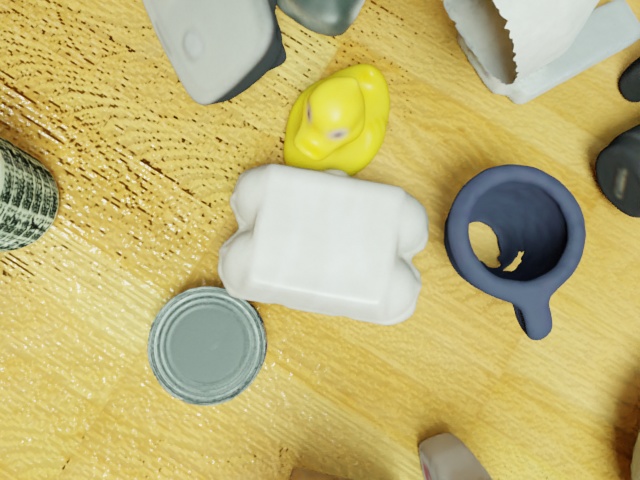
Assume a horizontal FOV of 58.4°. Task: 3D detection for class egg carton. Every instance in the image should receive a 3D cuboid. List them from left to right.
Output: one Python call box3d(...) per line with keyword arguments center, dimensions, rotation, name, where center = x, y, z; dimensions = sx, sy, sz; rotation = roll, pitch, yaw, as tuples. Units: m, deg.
box3d(center=(0.004, 0.002, 0.425), dimensions=(0.150, 0.069, 0.107), rotation=(9, 83, 0), name="egg carton")

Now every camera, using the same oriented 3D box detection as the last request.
box3d(center=(0.280, -0.087, 0.429), dimensions=(0.137, 0.101, 0.143), rotation=(-25, 84, -5), name="camera")

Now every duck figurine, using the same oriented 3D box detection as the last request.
box3d(center=(0.014, -0.094, 0.429), dimensions=(0.077, 0.086, 0.104), rotation=(36, 83, 3), name="duck figurine")

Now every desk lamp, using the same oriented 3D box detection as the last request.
box3d(center=(0.157, -0.179, 0.380), dimensions=(0.203, 0.213, 0.118), rotation=(-29, 84, -5), name="desk lamp")

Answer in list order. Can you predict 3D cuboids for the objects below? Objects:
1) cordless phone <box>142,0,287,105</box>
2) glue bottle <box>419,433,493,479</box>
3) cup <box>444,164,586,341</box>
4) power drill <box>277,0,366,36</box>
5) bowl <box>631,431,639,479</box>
box3d(center=(-0.085, -0.190, 0.388), dimensions=(0.094, 0.185, 0.147), rotation=(-28, 84, -5), name="cordless phone")
box3d(center=(0.100, 0.174, 0.353), dimensions=(0.037, 0.173, 0.078), rotation=(-20, 83, -4), name="glue bottle")
box3d(center=(0.132, 0.012, 0.414), dimensions=(0.091, 0.095, 0.118), rotation=(-13, 83, -3), name="cup")
box3d(center=(0.010, -0.233, 0.385), dimensions=(0.075, 0.208, 0.230), rotation=(31, 83, 3), name="power drill")
box3d(center=(0.294, 0.169, 0.409), dimensions=(0.167, 0.074, 0.167), rotation=(0, 83, -2), name="bowl")
